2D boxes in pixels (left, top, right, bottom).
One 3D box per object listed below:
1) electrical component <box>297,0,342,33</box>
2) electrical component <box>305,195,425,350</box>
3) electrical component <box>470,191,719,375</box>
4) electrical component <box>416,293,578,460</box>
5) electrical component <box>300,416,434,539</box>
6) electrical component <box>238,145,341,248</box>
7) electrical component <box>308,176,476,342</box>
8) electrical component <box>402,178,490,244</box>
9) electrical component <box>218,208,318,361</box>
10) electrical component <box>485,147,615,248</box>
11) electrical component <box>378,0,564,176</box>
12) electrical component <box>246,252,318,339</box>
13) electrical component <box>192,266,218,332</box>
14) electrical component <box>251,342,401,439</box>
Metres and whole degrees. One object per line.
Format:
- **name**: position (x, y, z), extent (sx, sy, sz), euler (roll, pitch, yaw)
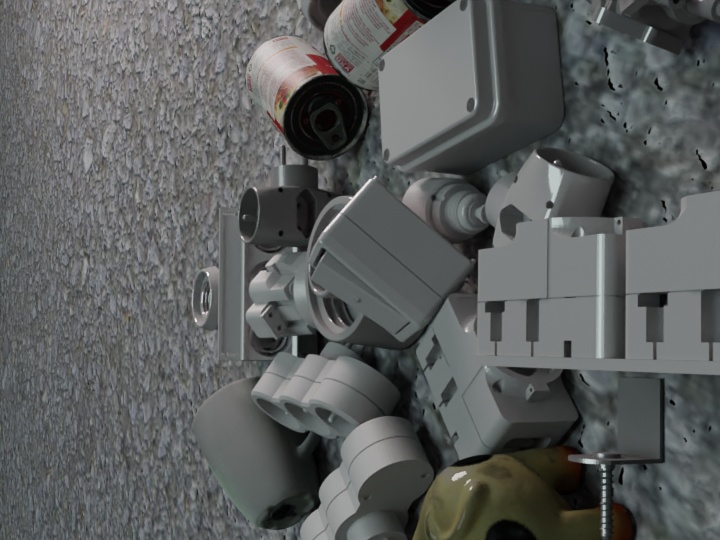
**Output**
- **electrical component**: position (-0.019, -0.214, 0.804), extent (0.078, 0.058, 0.057), euler (-57, 37, 43)
- **electrical component**: position (0.000, 0.000, 0.734), extent (0.108, 0.060, 0.108), euler (-12, 76, 60)
- **electrical component**: position (0.139, 0.010, 0.420), extent (0.186, 0.105, 0.060), euler (-7, 81, 62)
- **electrical component**: position (0.076, 0.059, 0.595), extent (0.055, 0.050, 0.089), euler (-63, 36, 39)
- **electrical component**: position (0.008, 0.169, 0.712), extent (0.138, 0.052, 0.073), euler (-66, 34, 34)
- **electrical component**: position (-0.050, -0.056, 0.823), extent (0.043, 0.077, 0.079), euler (-19, 70, 60)
- **electrical component**: position (0.020, 0.002, 0.649), extent (0.061, 0.096, 0.061), euler (-49, -1, -15)
- **electrical component**: position (0.057, -0.036, 0.653), extent (0.078, 0.040, 0.040), euler (11, 97, 63)
- **electrical component**: position (-0.076, 0.013, 0.871), extent (0.063, 0.079, 0.121), euler (148, 122, -76)
- **electrical component**: position (0.093, -0.029, 0.579), extent (0.079, 0.043, 0.077), euler (49, 129, 53)
- **electrical component**: position (0.062, -0.106, 0.635), extent (0.113, 0.057, 0.078), euler (-23, 67, 60)
- **electrical component**: position (-0.041, 0.017, 0.807), extent (0.057, 0.078, 0.058), euler (-6, 124, 44)
- **electrical component**: position (-0.115, 0.027, 0.961), extent (0.058, 0.057, 0.078), euler (-61, 37, 40)
- **electrical component**: position (-0.018, 0.077, 0.774), extent (0.138, 0.052, 0.073), euler (-3, 47, 57)
